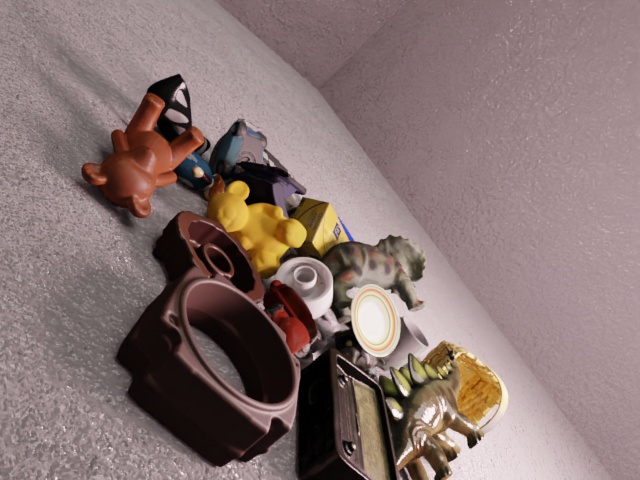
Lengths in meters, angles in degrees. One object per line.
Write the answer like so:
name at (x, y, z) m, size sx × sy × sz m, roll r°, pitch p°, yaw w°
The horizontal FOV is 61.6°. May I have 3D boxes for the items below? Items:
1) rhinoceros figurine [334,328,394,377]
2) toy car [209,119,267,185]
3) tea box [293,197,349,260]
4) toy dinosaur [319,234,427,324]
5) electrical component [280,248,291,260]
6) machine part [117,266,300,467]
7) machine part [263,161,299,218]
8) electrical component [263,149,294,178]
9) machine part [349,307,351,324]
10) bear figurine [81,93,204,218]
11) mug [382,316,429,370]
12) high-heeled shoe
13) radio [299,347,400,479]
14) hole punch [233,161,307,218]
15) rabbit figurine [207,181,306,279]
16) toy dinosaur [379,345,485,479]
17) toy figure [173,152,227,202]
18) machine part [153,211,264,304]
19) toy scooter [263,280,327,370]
rhinoceros figurine at (0.079, 0.211, 1.025) m, size 0.190 × 0.073 × 0.112 m, roll 19°, pitch 43°, yaw -62°
toy car at (-0.181, -0.167, 1.115) m, size 0.103 × 0.161 × 0.109 m, roll 5°, pitch -8°, yaw 38°
tea box at (-0.002, -0.003, 1.125) m, size 0.068 × 0.098 × 0.169 m, roll 14°, pitch -21°, yaw 25°
toy dinosaur at (0.084, 0.066, 1.099) m, size 0.404 × 0.131 × 0.192 m, roll 13°, pitch 49°, yaw -37°
electrical component at (-0.095, -0.001, 1.092) m, size 0.102 × 0.045 × 0.078 m, roll 60°, pitch -9°, yaw 25°
machine part at (-0.118, 0.140, 0.635) m, size 0.201 × 0.087 × 0.201 m, roll 45°, pitch 18°, yaw -14°
machine part at (-0.119, -0.107, 1.182) m, size 0.243 × 0.079 × 0.079 m, roll 50°, pitch 16°, yaw 16°
electrical component at (-0.124, -0.166, 1.356) m, size 0.134 × 0.058 × 0.115 m, roll 39°, pitch 17°, yaw -30°
machine part at (0.067, 0.162, 1.149) m, size 0.139 × 0.039 × 0.084 m, roll 47°, pitch 23°, yaw -11°
bear figurine at (-0.261, -0.125, 0.797) m, size 0.120 × 0.132 × 0.196 m, roll 39°, pitch 13°, yaw -17°
mug at (0.159, 0.216, 1.141) m, size 0.080 × 0.107 × 0.110 m, roll 37°, pitch 16°, yaw -40°
high-heeled shoe at (-0.252, -0.239, 1.032) m, size 0.086 × 0.145 × 0.248 m, roll 54°, pitch 19°, yaw 11°
radio at (0.036, 0.267, 0.766) m, size 0.131 × 0.073 × 0.230 m, roll 43°, pitch 17°, yaw -20°
hole punch at (-0.105, -0.090, 1.041) m, size 0.142 × 0.092 × 0.115 m, roll 19°, pitch -12°, yaw 36°
rabbit figurine at (-0.129, -0.038, 0.944) m, size 0.173 × 0.122 × 0.162 m, roll 29°, pitch 21°, yaw -48°
toy dinosaur at (0.199, 0.308, 0.985) m, size 0.199 × 0.105 × 0.471 m, roll 52°, pitch 26°, yaw 17°
toy figure at (-0.215, -0.112, 1.002) m, size 0.154 × 0.058 × 0.064 m, roll 44°, pitch 22°, yaw -33°
machine part at (-0.162, 0.039, 0.801) m, size 0.179 × 0.056 × 0.179 m, roll 45°, pitch 17°, yaw -18°
toy scooter at (-0.054, 0.128, 0.826) m, size 0.135 × 0.075 × 0.184 m, roll 61°, pitch 16°, yaw 3°
